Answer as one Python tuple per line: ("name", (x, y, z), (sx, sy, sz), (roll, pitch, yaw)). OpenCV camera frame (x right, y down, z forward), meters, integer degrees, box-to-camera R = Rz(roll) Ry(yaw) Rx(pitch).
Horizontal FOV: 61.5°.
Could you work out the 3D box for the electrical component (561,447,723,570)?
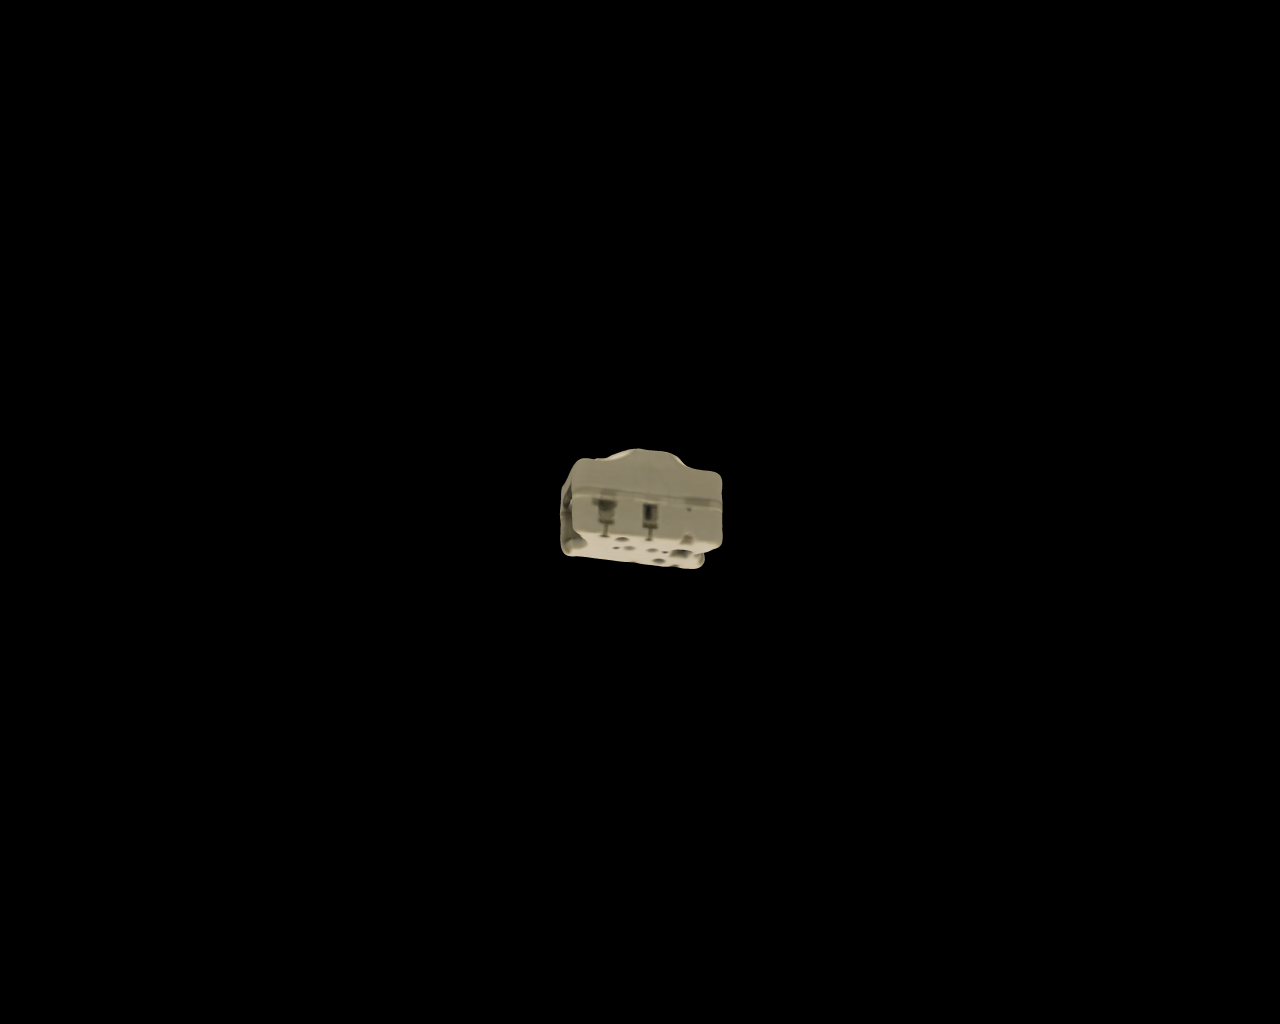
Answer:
("electrical component", (0.001, -0.003, 0.650), (0.089, 0.056, 0.050), (6, -24, -14))
